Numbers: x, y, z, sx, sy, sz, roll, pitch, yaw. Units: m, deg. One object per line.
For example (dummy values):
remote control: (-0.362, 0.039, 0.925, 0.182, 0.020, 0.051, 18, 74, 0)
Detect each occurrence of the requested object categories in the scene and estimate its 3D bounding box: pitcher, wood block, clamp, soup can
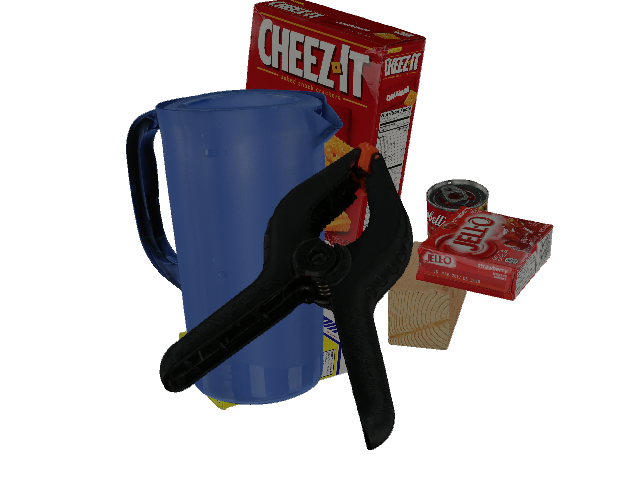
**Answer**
pitcher: (-0.066, 0.001, 0.858, 0.144, 0.243, 0.149, -8, 15, -21)
wood block: (0.167, 0.080, 1.629, 0.091, 0.090, 0.206, 4, 21, 14)
clamp: (0.008, 0.026, 0.548, 0.120, 0.171, 0.039, 24, -26, 16)
soup can: (0.153, -0.008, 1.189, 0.068, 0.102, 0.068, -4, 31, 2)

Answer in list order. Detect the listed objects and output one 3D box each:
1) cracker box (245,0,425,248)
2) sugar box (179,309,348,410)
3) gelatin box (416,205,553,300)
cracker box: (0.002, -0.109, 1.034, 0.164, 0.214, 0.071, 25, 30, 33)
sugar box: (-0.044, 0.109, 1.074, 0.175, 0.048, 0.093, -16, 33, -30)
gelatin box: (0.119, 0.007, 0.770, 0.073, 0.030, 0.089, 13, 26, 25)
